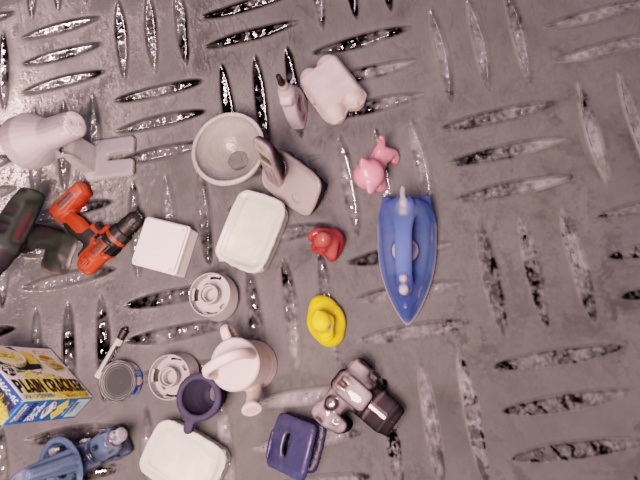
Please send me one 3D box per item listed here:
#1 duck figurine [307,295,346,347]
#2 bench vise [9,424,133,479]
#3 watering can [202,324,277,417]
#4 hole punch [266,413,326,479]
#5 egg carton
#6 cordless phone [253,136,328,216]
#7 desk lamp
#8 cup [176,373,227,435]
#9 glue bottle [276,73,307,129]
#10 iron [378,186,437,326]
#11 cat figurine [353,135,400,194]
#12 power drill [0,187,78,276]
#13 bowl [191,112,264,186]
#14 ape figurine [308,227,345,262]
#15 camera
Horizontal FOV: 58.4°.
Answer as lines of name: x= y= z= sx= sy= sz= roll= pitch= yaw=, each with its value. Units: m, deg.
duck figurine: x=0.006 y=0.156 z=1.121 sx=0.077 sy=0.086 sz=0.104 roll=-19 pitch=74 yaw=8
bench vise: x=-0.483 y=0.414 z=1.098 sx=0.121 sy=0.220 sz=0.207 roll=42 pitch=89 yaw=18
watering can: x=-0.150 y=0.241 z=1.079 sx=0.172 sy=0.194 sz=0.101 roll=42 pitch=89 yaw=18
hole punch: x=-0.051 y=0.388 z=1.077 sx=0.101 sy=0.091 sz=0.109 roll=11 pitch=80 yaw=15
egg carton: x=0.026 y=-0.325 z=1.237 sx=0.107 sy=0.069 sz=0.150 roll=-36 pitch=72 yaw=2
cordless phone: x=-0.067 y=-0.134 z=1.152 sx=0.147 sy=0.185 sz=0.094 roll=34 pitch=86 yaw=18
desk lamp: x=-0.549 y=-0.212 z=1.261 sx=0.203 sy=0.214 sz=0.118 roll=-7 pitch=76 yaw=11
cup: x=-0.227 y=0.322 z=1.129 sx=0.091 sy=0.095 sz=0.118 roll=16 pitch=81 yaw=15
glue bottle: x=-0.064 y=-0.299 z=1.196 sx=0.037 sy=0.173 sz=0.078 roll=-2 pitch=77 yaw=12
iron: x=0.163 y=0.028 z=1.088 sx=0.118 sy=0.141 sz=0.258 roll=-2 pitch=77 yaw=12
cat figurine: x=0.108 y=-0.149 z=1.153 sx=0.067 sy=0.118 sz=0.128 roll=20 pitch=82 yaw=16
power drill: x=-0.623 y=0.012 z=1.228 sx=0.075 sy=0.209 sz=0.230 roll=11 pitch=80 yaw=15
bowl: x=-0.190 y=-0.188 z=1.250 sx=0.167 sy=0.075 sz=0.167 roll=-3 pitch=77 yaw=12
ape figurine: x=0.011 y=0.004 z=1.152 sx=0.076 sy=0.092 sz=0.078 roll=-25 pitch=73 yaw=6
camera: x=0.075 y=0.310 z=1.063 sx=0.136 sy=0.101 sz=0.143 roll=37 pitch=87 yaw=18
